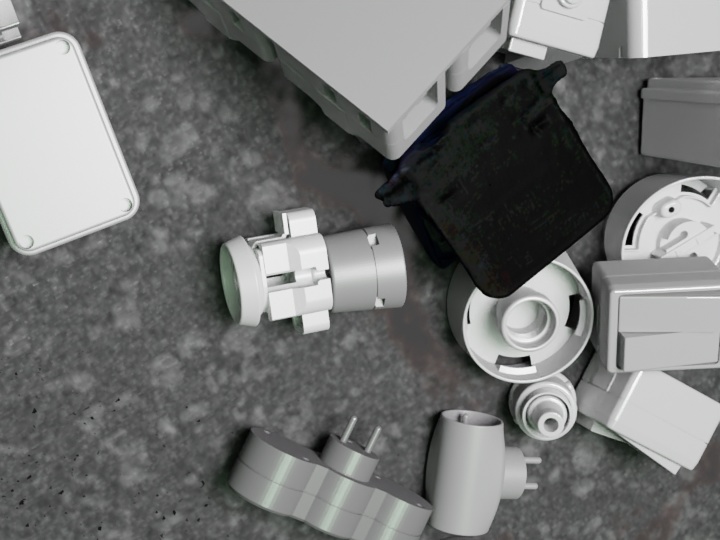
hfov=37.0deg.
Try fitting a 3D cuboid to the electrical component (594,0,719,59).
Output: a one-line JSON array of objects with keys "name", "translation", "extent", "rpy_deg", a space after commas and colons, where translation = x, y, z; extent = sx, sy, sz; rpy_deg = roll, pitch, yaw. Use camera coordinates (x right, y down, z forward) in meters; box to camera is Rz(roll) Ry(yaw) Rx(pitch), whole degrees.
[{"name": "electrical component", "translation": [0.213, -0.175, 0.720], "extent": [0.113, 0.078, 0.057], "rpy_deg": [-8, 104, -16]}]

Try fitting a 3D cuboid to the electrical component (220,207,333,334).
[{"name": "electrical component", "translation": [-0.054, 0.004, 0.676], "extent": [0.057, 0.058, 0.078], "rpy_deg": [-11, 101, -18]}]

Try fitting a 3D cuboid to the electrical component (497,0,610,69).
[{"name": "electrical component", "translation": [0.113, -0.162, 0.682], "extent": [0.062, 0.096, 0.061], "rpy_deg": [11, 95, -18]}]

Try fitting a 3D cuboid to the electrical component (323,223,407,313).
[{"name": "electrical component", "translation": [0.000, 0.000, 0.695], "extent": [0.047, 0.055, 0.055], "rpy_deg": [-8, 100, -12]}]

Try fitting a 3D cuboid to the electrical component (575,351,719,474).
[{"name": "electrical component", "translation": [0.208, 0.103, 0.769], "extent": [0.096, 0.062, 0.061], "rpy_deg": [28, 90, -19]}]

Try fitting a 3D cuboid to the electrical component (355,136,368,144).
[{"name": "electrical component", "translation": [0.004, -0.122, 0.670], "extent": [0.047, 0.066, 0.076], "rpy_deg": [-41, 105, -8]}]

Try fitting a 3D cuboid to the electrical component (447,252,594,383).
[{"name": "electrical component", "translation": [0.110, 0.026, 0.739], "extent": [0.099, 0.064, 0.099], "rpy_deg": [-2, 108, -6]}]

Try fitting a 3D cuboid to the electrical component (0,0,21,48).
[{"name": "electrical component", "translation": [-0.218, -0.159, 0.532], "extent": [0.060, 0.186, 0.105], "rpy_deg": [-22, 104, -13]}]

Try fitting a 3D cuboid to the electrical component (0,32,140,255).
[{"name": "electrical component", "translation": [-0.184, -0.073, 0.624], "extent": [0.078, 0.057, 0.113], "rpy_deg": [-22, 104, -13]}]

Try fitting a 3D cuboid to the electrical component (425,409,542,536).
[{"name": "electrical component", "translation": [0.090, 0.140, 0.748], "extent": [0.079, 0.043, 0.077], "rpy_deg": [5, 97, -18]}]

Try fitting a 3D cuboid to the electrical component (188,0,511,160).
[{"name": "electrical component", "translation": [-0.018, -0.162, 0.620], "extent": [0.186, 0.060, 0.105], "rpy_deg": [40, 82, 13]}]

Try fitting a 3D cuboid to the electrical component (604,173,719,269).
[{"name": "electrical component", "translation": [0.225, -0.020, 0.753], "extent": [0.099, 0.064, 0.099], "rpy_deg": [-3, 104, -13]}]

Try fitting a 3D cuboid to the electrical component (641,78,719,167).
[{"name": "electrical component", "translation": [0.265, -0.101, 0.732], "extent": [0.109, 0.109, 0.056], "rpy_deg": [-4, 102, -17]}]

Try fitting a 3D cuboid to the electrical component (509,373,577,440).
[{"name": "electrical component", "translation": [0.128, 0.097, 0.741], "extent": [0.048, 0.062, 0.048], "rpy_deg": [1, 100, 3]}]

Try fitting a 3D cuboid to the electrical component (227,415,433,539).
[{"name": "electrical component", "translation": [-0.011, 0.133, 0.711], "extent": [0.138, 0.052, 0.073], "rpy_deg": [26, 90, -19]}]

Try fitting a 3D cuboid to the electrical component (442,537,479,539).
[{"name": "electrical component", "translation": [0.072, 0.240, 0.760], "extent": [0.099, 0.064, 0.099], "rpy_deg": [1, 84, -14]}]

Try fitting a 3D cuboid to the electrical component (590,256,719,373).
[{"name": "electrical component", "translation": [0.207, 0.030, 0.716], "extent": [0.096, 0.061, 0.061], "rpy_deg": [-3, 111, 1]}]
